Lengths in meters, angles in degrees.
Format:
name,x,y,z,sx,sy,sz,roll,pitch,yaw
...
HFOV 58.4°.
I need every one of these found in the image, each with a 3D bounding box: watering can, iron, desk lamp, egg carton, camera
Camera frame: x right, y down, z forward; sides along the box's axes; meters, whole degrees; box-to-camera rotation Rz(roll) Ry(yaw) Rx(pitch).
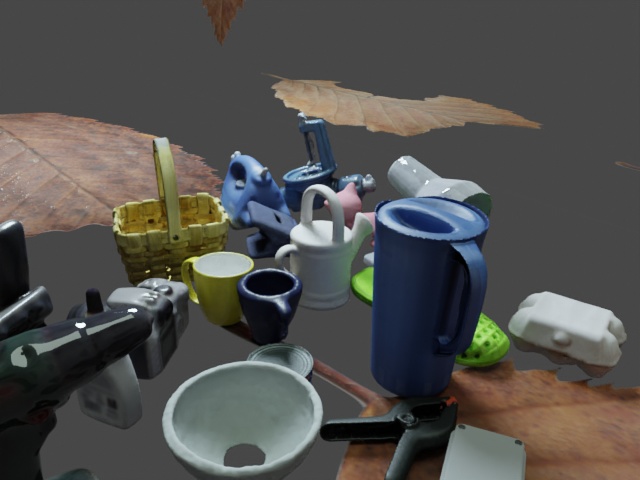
name,x,y,z,sx,sy,sz,roll,pitch,yaw
watering can,0.007,0.002,0.914,0.100,0.194,0.173,17,29,28
iron,-0.156,-0.119,1.214,0.119,0.141,0.257,-11,29,-26
desk lamp,0.172,-0.022,0.957,0.118,0.214,0.202,-15,31,-32
egg carton,0.351,0.132,0.817,0.149,0.069,0.107,17,29,29
camera,-0.263,0.105,0.783,0.136,0.101,0.143,5,26,5

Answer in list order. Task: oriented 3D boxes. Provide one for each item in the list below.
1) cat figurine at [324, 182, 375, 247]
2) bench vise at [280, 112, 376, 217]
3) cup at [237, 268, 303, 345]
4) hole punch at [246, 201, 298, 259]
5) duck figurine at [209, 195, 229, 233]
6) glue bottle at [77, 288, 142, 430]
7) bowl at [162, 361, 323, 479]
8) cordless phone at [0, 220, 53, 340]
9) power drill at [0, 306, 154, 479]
name,x,y,z,sx,sy,sz,roll,pitch,yaw
cat figurine,0.072,-0.052,1.123,0.127,0.118,0.067,3,26,2
bench vise,0.016,-0.158,1.221,0.207,0.220,0.121,2,26,0
cup,-0.065,0.106,0.806,0.092,0.095,0.117,-9,28,-22
hole punch,-0.088,-0.024,1.080,0.101,0.091,0.108,-3,26,-12
duck figurine,-0.222,-0.047,1.124,0.077,0.086,0.105,13,27,21
glue bottle,-0.244,0.131,0.647,0.078,0.173,0.037,13,28,21
bowl,-0.080,0.209,0.613,0.167,0.075,0.167,2,26,-1
cordless phone,-0.420,0.076,0.732,0.094,0.185,0.147,6,26,9
power drill,-0.256,0.173,0.516,0.230,0.208,0.075,-14,30,-30
